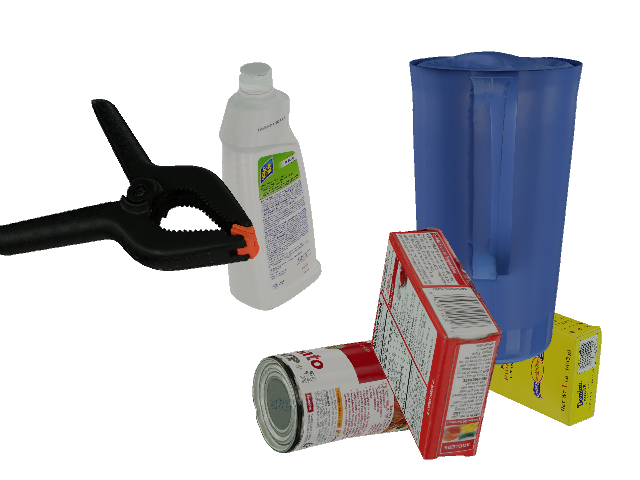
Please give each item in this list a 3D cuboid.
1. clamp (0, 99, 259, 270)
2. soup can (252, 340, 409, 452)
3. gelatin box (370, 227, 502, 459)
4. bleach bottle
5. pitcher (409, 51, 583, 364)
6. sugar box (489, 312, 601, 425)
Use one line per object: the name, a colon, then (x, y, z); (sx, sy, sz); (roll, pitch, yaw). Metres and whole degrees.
clamp: (-0.140, -0.037, 0.848); (0.210, 0.164, 0.036); (13, -32, 17)
soup can: (0.012, 0.107, 0.745); (0.102, 0.068, 0.069); (-5, 3, -30)
gelatin box: (0.053, 0.047, 0.511); (0.030, 0.073, 0.089); (-3, 33, -14)
bleach bottle: (-0.051, -0.057, 1.053); (0.068, 0.251, 0.102); (23, 41, 32)
pitcher: (0.135, -0.026, 0.851); (0.149, 0.243, 0.145); (-11, 17, -34)
sugar box: (0.191, 0.107, 1.056); (0.048, 0.093, 0.177); (-12, 21, -40)
